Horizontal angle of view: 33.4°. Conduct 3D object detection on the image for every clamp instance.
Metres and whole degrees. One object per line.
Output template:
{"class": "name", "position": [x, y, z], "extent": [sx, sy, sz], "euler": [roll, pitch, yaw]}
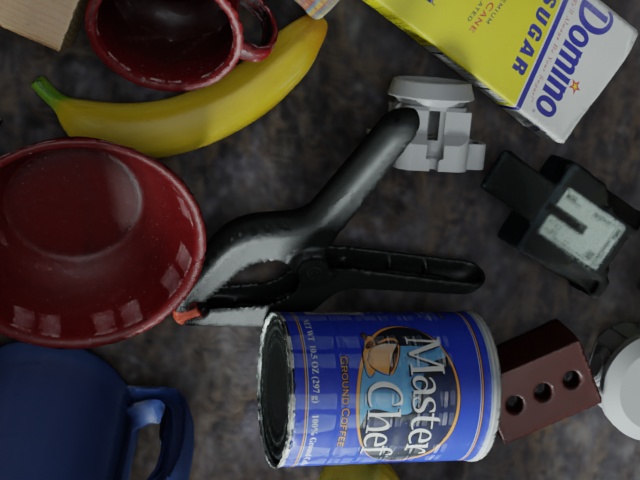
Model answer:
{"class": "clamp", "position": [-0.005, 0.001, 0.702], "extent": [0.210, 0.036, 0.164], "euler": [-16, 132, 5]}

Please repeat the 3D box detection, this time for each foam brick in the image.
{"class": "foam brick", "position": [0.151, 0.100, 0.761], "extent": [0.078, 0.051, 0.053], "euler": [-24, 104, -3]}

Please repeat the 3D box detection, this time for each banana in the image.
{"class": "banana", "position": [-0.085, -0.094, 0.697], "extent": [0.197, 0.037, 0.069], "euler": [-14, 104, -5]}

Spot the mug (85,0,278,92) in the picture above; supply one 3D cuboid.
{"class": "mug", "position": [-0.079, -0.147, 0.651], "extent": [0.117, 0.081, 0.093], "euler": [19, 139, -19]}

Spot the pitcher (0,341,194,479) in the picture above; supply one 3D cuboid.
{"class": "pitcher", "position": [-0.167, 0.160, 0.631], "extent": [0.145, 0.243, 0.149], "euler": [30, 101, -16]}

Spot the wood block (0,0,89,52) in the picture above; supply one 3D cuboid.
{"class": "wood block", "position": [-0.232, -0.196, 0.630], "extent": [0.206, 0.090, 0.091], "euler": [22, 98, -12]}

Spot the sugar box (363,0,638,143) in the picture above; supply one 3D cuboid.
{"class": "sugar box", "position": [0.117, -0.151, 0.709], "extent": [0.176, 0.048, 0.093], "euler": [34, 94, -11]}

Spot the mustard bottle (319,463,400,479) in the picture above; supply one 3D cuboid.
{"class": "mustard bottle", "position": [0.078, 0.234, 0.755], "extent": [0.058, 0.096, 0.191], "euler": [-40, 104, 0]}

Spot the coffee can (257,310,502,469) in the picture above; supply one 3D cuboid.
{"class": "coffee can", "position": [0.036, 0.098, 0.711], "extent": [0.140, 0.103, 0.103], "euler": [1, 101, -14]}

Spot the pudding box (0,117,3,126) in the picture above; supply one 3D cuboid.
{"class": "pudding box", "position": [-0.271, -0.091, 0.672], "extent": [0.090, 0.039, 0.113], "euler": [-35, 106, 0]}

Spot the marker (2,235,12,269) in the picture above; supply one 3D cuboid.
{"class": "marker", "position": [-0.213, -0.002, 0.707], "extent": [0.020, 0.020, 0.121], "euler": [-7, 102, -7]}

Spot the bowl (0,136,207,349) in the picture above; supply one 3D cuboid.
{"class": "bowl", "position": [-0.155, -0.008, 0.678], "extent": [0.162, 0.055, 0.162], "euler": [-7, 128, -10]}
